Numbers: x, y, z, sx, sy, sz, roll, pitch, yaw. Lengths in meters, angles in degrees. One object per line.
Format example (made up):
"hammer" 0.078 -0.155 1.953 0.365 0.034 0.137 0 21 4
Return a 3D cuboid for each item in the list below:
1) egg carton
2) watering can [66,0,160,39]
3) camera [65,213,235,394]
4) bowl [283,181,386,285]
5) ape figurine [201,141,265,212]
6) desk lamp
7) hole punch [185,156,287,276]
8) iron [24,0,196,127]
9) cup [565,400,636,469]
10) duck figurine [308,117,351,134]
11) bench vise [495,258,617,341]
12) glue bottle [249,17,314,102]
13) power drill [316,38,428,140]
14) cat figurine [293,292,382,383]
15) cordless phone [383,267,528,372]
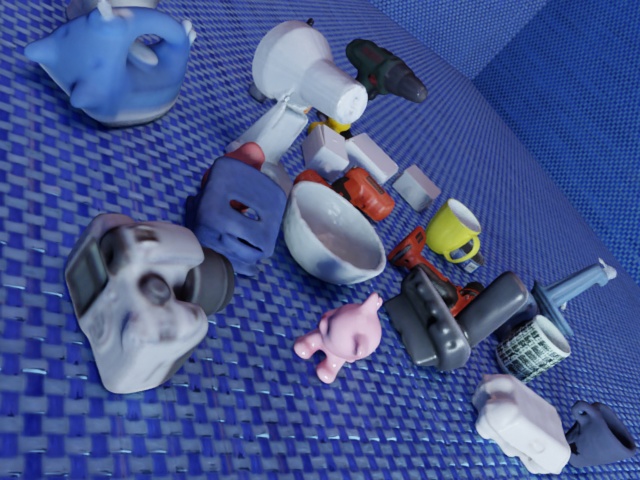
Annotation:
"egg carton" 0.285 0.261 0.814 0.150 0.069 0.107 37 28 -15
"watering can" -0.266 -0.366 0.794 0.101 0.193 0.173 33 29 -21
"camera" -0.132 0.044 0.509 0.137 0.100 0.143 6 46 -50
"bowl" 0.007 0.003 0.787 0.168 0.074 0.167 33 29 -21
"ape figurine" -0.104 -0.087 0.740 0.076 0.092 0.077 17 37 -42
"desk lamp" -0.036 -0.181 0.831 0.118 0.213 0.203 8 44 -49
"hole punch" -0.095 -0.028 0.670 0.109 0.091 0.101 28 31 -29
"iron" -0.226 -0.237 0.727 0.118 0.141 0.259 46 27 3
"cup" 0.420 0.310 0.903 0.118 0.094 0.092 40 27 -9
"duck figurine" 0.028 -0.220 1.113 0.078 0.086 0.104 37 28 -13
"bench vise" 0.433 0.117 1.053 0.208 0.219 0.121 2 49 -53
"glue bottle" -0.066 -0.335 1.049 0.037 0.173 0.078 35 29 -18
"power drill" 0.096 -0.299 1.182 0.076 0.208 0.229 9 44 -49
"cat figurine" 0.036 0.100 0.644 0.067 0.117 0.128 48 27 6
"cordless phone" 0.195 0.085 0.809 0.094 0.184 0.147 8 44 -49
